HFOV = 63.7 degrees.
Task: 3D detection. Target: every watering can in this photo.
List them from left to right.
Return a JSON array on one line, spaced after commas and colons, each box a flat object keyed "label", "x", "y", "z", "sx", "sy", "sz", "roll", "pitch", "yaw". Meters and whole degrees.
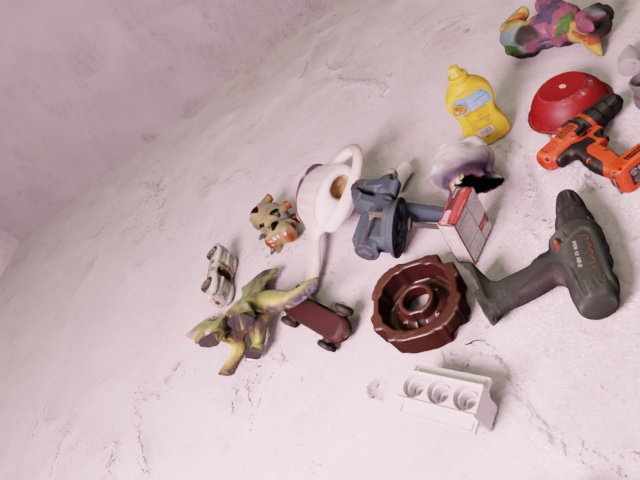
[{"label": "watering can", "x": 0.004, "y": -0.060, "z": 1.183, "sx": 0.348, "sy": 0.103, "sz": 0.225, "roll": -68, "pitch": 22, "yaw": -2}]

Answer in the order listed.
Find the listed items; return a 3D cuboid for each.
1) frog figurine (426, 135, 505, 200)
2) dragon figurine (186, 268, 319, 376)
[{"label": "frog figurine", "x": 0.273, "y": -0.158, "z": 1.034, "sx": 0.135, "sy": 0.122, "sz": 0.163, "roll": -46, "pitch": 40, "yaw": 29}, {"label": "dragon figurine", "x": -0.147, "y": 0.136, "z": 1.116, "sx": 0.406, "sy": 0.121, "sz": 0.248, "roll": -35, "pitch": 24, "yaw": 20}]
